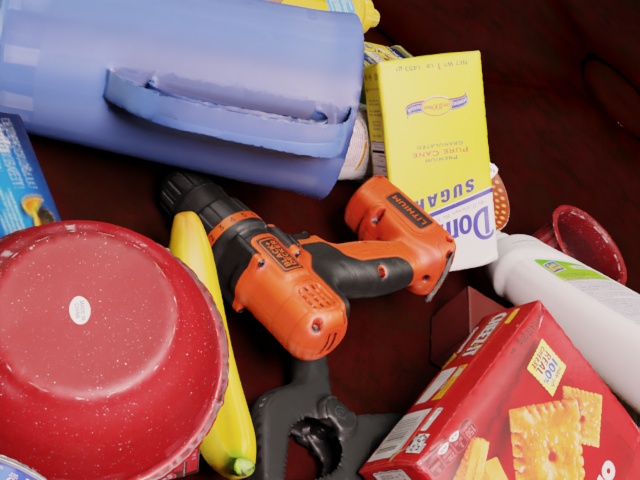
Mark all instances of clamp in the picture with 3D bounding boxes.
[{"bbox_3d":[-0.002,0.117,0.729,0.164,0.036,0.209,47,35,5],"label":"clamp"}]

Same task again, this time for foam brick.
[{"bbox_3d":[0.135,0.086,0.879,0.078,0.051,0.053,30,41,-21],"label":"foam brick"}]

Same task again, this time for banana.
[{"bbox_3d":[-0.068,0.075,0.679,0.037,0.070,0.198,0,50,-26],"label":"banana"}]

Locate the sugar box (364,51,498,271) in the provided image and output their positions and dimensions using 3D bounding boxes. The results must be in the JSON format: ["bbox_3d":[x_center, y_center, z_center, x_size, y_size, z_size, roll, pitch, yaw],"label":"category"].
[{"bbox_3d":[0.091,-0.062,0.875,0.093,0.048,0.176,-10,97,-16],"label":"sugar box"}]

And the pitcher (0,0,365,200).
[{"bbox_3d":[-0.096,-0.107,0.716,0.242,0.149,0.145,9,66,-14],"label":"pitcher"}]

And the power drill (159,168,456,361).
[{"bbox_3d":[-0.005,0.001,0.783,0.187,0.057,0.185,-15,50,-43],"label":"power drill"}]

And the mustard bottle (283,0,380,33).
[{"bbox_3d":[-0.014,-0.224,1.010,0.191,0.058,0.096,1,51,-44],"label":"mustard bottle"}]

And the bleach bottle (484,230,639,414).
[{"bbox_3d":[0.220,0.058,0.863,0.102,0.068,0.251,6,22,-33],"label":"bleach bottle"}]

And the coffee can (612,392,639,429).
[{"bbox_3d":[0.267,0.176,0.882,0.140,0.103,0.103,23,43,-29],"label":"coffee can"}]

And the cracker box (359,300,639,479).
[{"bbox_3d":[0.153,0.175,0.723,0.213,0.072,0.164,51,56,-8],"label":"cracker box"}]

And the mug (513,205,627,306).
[{"bbox_3d":[0.224,0.021,0.999,0.093,0.082,0.117,37,38,-13],"label":"mug"}]

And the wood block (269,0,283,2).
[{"bbox_3d":[-0.084,-0.201,0.797,0.090,0.206,0.090,21,44,-31],"label":"wood block"}]

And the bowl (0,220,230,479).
[{"bbox_3d":[-0.121,0.048,0.544,0.162,0.055,0.162,7,59,-12],"label":"bowl"}]

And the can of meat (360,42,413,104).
[{"bbox_3d":[0.053,-0.144,0.987,0.083,0.057,0.102,4,34,-40],"label":"can of meat"}]

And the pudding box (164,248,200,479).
[{"bbox_3d":[-0.097,0.074,0.629,0.039,0.090,0.113,-6,58,-14],"label":"pudding box"}]

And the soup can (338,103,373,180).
[{"bbox_3d":[0.000,-0.082,0.887,0.102,0.069,0.068,-6,61,-47],"label":"soup can"}]

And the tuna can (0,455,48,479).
[{"bbox_3d":[-0.158,0.142,0.514,0.086,0.086,0.033,38,40,-12],"label":"tuna can"}]
